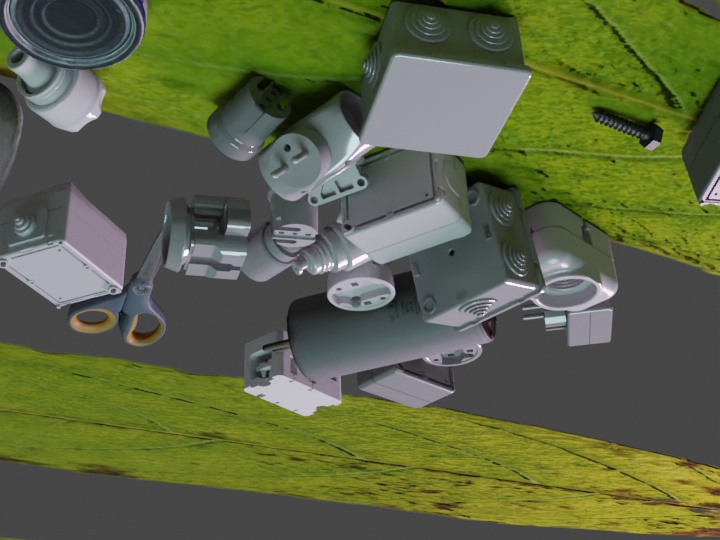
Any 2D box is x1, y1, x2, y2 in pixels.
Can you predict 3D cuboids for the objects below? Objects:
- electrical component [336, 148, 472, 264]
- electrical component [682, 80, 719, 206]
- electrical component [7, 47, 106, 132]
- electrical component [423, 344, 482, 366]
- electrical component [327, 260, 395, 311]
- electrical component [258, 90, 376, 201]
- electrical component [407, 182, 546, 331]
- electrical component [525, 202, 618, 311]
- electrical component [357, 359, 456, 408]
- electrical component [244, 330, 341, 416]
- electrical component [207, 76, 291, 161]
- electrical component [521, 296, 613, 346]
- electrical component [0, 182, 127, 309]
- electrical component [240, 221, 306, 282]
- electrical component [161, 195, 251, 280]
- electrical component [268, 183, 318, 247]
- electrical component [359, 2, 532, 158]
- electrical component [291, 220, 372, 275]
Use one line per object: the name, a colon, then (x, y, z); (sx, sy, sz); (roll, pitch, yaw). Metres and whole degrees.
electrical component: (0.029, -0.047, 0.790); (0.096, 0.061, 0.061); (-19, 146, 25)
electrical component: (0.270, -0.095, 0.737); (0.062, 0.061, 0.096); (3, 141, -9)
electrical component: (-0.192, -0.117, 0.669); (0.043, 0.043, 0.062); (-16, 152, 21)
electrical component: (0.082, 0.055, 0.981); (0.055, 0.047, 0.055); (-2, 149, -1)
electrical component: (0.000, 0.000, 0.882); (0.055, 0.047, 0.055); (-2, 149, -1)
electrical component: (-0.034, -0.078, 0.719); (0.077, 0.079, 0.044); (-31, 96, 30)
electrical component: (0.084, -0.010, 0.824); (0.100, 0.099, 0.048); (-29, 153, 37)
electrical component: (0.164, -0.006, 0.874); (0.054, 0.059, 0.095); (-28, 141, 36)
electrical component: (0.035, 0.086, 1.016); (0.096, 0.061, 0.061); (24, 140, -37)
electrical component: (-0.064, 0.095, 1.029); (0.050, 0.055, 0.089); (-25, 143, 32)
electrical component: (-0.073, -0.101, 0.715); (0.040, 0.040, 0.046); (21, 136, -34)
electrical component: (0.181, 0.034, 0.954); (0.077, 0.047, 0.065); (-7, 149, 7)
electrical component: (-0.228, -0.023, 0.810); (0.062, 0.061, 0.096); (-14, 148, 18)
electrical component: (-0.064, -0.021, 0.848); (0.040, 0.040, 0.078); (25, 139, -38)
electrical component: (-0.120, -0.026, 0.820); (0.057, 0.058, 0.078); (4, 149, -18)
electrical component: (-0.049, -0.045, 0.803); (0.040, 0.046, 0.040); (-2, 151, -1)
electrical component: (0.050, -0.120, 0.683); (0.100, 0.048, 0.099); (5, 148, -13)
electrical component: (-0.017, -0.017, 0.834); (0.078, 0.040, 0.040); (-27, 157, -23)
